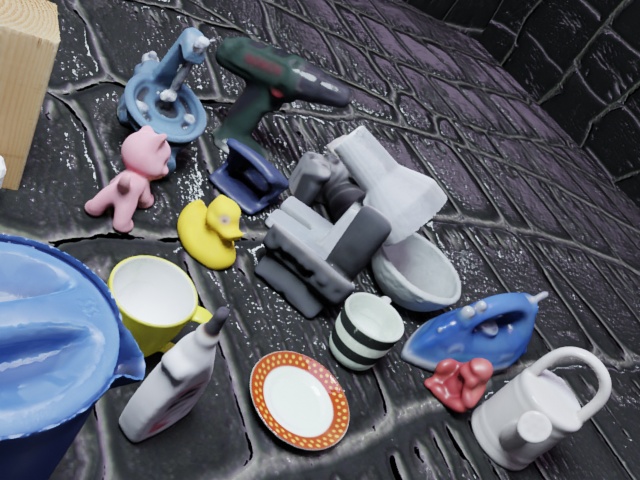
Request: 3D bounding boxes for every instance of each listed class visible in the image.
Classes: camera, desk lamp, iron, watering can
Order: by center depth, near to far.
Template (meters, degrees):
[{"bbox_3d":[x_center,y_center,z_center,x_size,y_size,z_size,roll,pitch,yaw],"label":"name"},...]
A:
[{"bbox_3d":[0.302,0.225,0.769,0.101,0.194,0.173,35,32,-1],"label":"watering can"},{"bbox_3d":[0.056,-0.054,0.878,0.203,0.213,0.118,36,32,0],"label":"desk lamp"},{"bbox_3d":[0.250,0.131,0.890,0.259,0.141,0.118,1,46,-42],"label":"iron"},{"bbox_3d":[0.036,-0.084,1.003,0.144,0.100,0.136,13,39,-32],"label":"camera"}]

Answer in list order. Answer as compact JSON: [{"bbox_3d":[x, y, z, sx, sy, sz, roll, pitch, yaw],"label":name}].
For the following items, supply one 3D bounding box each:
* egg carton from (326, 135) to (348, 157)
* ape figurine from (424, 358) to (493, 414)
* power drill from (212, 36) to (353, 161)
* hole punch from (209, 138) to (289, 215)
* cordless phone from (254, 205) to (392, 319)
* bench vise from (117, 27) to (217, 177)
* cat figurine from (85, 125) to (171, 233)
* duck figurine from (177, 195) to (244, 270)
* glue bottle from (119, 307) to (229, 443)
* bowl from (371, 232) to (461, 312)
[{"bbox_3d":[0.084,-0.152,1.164,0.151,0.069,0.107,10,41,-35],"label":"egg carton"},{"bbox_3d":[0.206,0.198,0.808,0.076,0.092,0.077,21,35,-23],"label":"ape figurine"},{"bbox_3d":[-0.087,-0.228,0.971,0.230,0.208,0.076,33,32,-5],"label":"power drill"},{"bbox_3d":[-0.105,-0.111,0.915,0.108,0.091,0.101,41,33,8],"label":"hole punch"},{"bbox_3d":[0.007,0.003,0.786,0.147,0.185,0.094,37,32,2],"label":"cordless phone"},{"bbox_3d":[-0.232,-0.229,0.826,0.122,0.219,0.207,-9,53,-48],"label":"bench vise"},{"bbox_3d":[-0.236,-0.091,0.742,0.067,0.117,0.128,29,33,-11],"label":"cat figurine"},{"bbox_3d":[-0.141,-0.023,0.773,0.078,0.086,0.104,-10,54,-49],"label":"duck figurine"},{"bbox_3d":[-0.124,0.118,0.526,0.037,0.173,0.078,45,33,14],"label":"glue bottle"},{"bbox_3d":[0.145,0.060,0.945,0.168,0.074,0.167,25,34,-18],"label":"bowl"}]
